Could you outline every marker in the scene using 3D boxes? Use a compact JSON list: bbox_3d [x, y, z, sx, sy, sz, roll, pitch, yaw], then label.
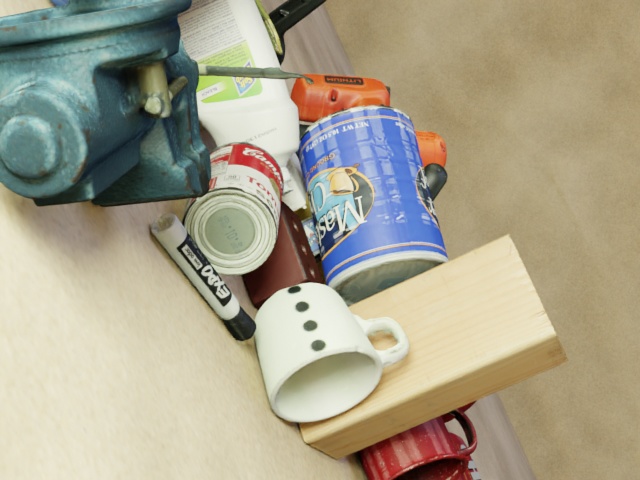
[{"bbox_3d":[-0.076,0.029,0.720,0.121,0.020,0.020,58,12,-40],"label":"marker"}]

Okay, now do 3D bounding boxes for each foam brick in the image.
[{"bbox_3d":[-0.035,0.016,0.873,0.078,0.051,0.053,69,11,22],"label":"foam brick"}]

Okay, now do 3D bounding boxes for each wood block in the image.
[{"bbox_3d":[0.080,0.088,0.849,0.090,0.206,0.091,46,21,-62],"label":"wood block"}]

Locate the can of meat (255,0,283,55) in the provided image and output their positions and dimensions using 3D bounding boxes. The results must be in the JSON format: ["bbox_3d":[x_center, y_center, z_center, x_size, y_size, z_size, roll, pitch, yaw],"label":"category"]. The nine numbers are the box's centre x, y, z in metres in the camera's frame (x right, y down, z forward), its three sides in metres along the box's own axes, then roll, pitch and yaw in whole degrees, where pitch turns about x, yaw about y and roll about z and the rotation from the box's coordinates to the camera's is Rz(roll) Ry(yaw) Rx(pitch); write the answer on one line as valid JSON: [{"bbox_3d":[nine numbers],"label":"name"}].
[{"bbox_3d":[-0.095,-0.201,0.994,0.102,0.084,0.057,57,13,-41],"label":"can of meat"}]

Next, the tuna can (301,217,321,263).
[{"bbox_3d":[-0.006,0.001,0.966,0.034,0.086,0.086,65,10,5],"label":"tuna can"}]

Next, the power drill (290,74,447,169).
[{"bbox_3d":[0.019,-0.113,1.069,0.188,0.184,0.057,-108,-154,-62],"label":"power drill"}]

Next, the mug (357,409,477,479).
[{"bbox_3d":[0.085,0.178,0.954,0.093,0.117,0.081,104,-32,-52],"label":"mug"}]

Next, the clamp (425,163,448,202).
[{"bbox_3d":[0.041,0.037,0.998,0.036,0.209,0.165,34,-32,5],"label":"clamp"}]

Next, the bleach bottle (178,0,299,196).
[{"bbox_3d":[-0.089,-0.147,0.853,0.068,0.103,0.251,-12,80,-78],"label":"bleach bottle"}]

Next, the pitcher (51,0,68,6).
[{"bbox_3d":[-0.167,-0.275,0.706,0.242,0.145,0.149,57,0,-25],"label":"pitcher"}]

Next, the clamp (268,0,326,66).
[{"bbox_3d":[-0.076,-0.214,1.062,0.120,0.172,0.039,23,45,-13],"label":"clamp"}]

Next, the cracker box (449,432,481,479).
[{"bbox_3d":[0.133,0.278,1.074,0.213,0.072,0.164,40,27,-70],"label":"cracker box"}]

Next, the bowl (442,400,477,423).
[{"bbox_3d":[0.090,0.136,1.030,0.162,0.162,0.055,55,39,-47],"label":"bowl"}]

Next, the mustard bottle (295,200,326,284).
[{"bbox_3d":[-0.004,-0.008,1.086,0.096,0.058,0.191,-92,156,-54],"label":"mustard bottle"}]

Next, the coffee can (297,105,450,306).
[{"bbox_3d":[0.043,-0.026,0.885,0.102,0.103,0.140,46,29,-63],"label":"coffee can"}]

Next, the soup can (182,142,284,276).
[{"bbox_3d":[-0.062,-0.024,0.780,0.068,0.068,0.102,62,11,-20],"label":"soup can"}]
